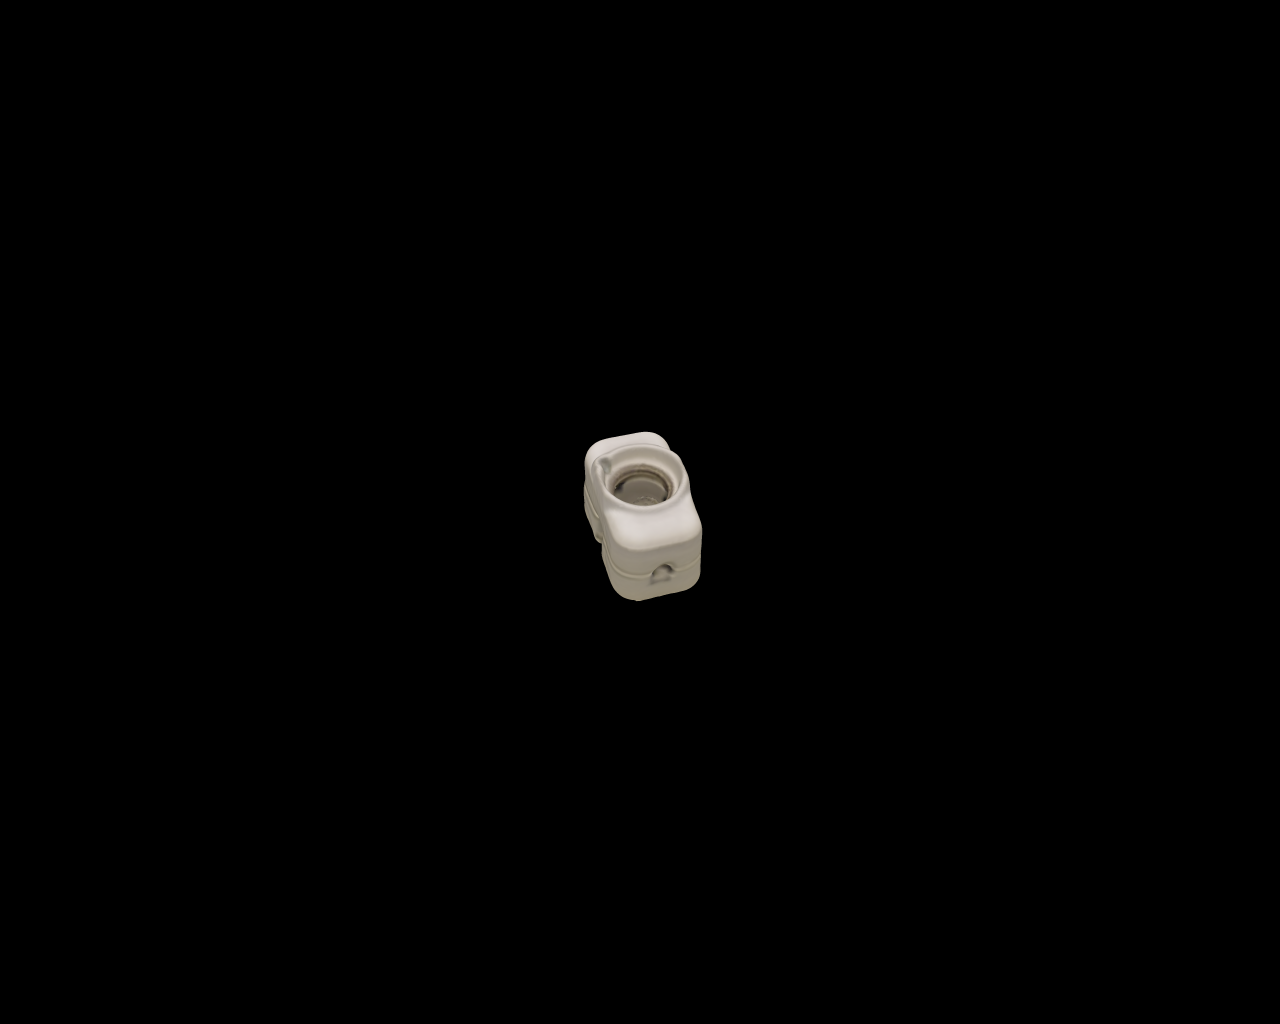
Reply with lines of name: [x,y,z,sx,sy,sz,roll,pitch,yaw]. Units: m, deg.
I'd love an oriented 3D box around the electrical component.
electrical component: [0.001,-0.003,0.650,0.054,0.059,0.095,-11,47,-11]
